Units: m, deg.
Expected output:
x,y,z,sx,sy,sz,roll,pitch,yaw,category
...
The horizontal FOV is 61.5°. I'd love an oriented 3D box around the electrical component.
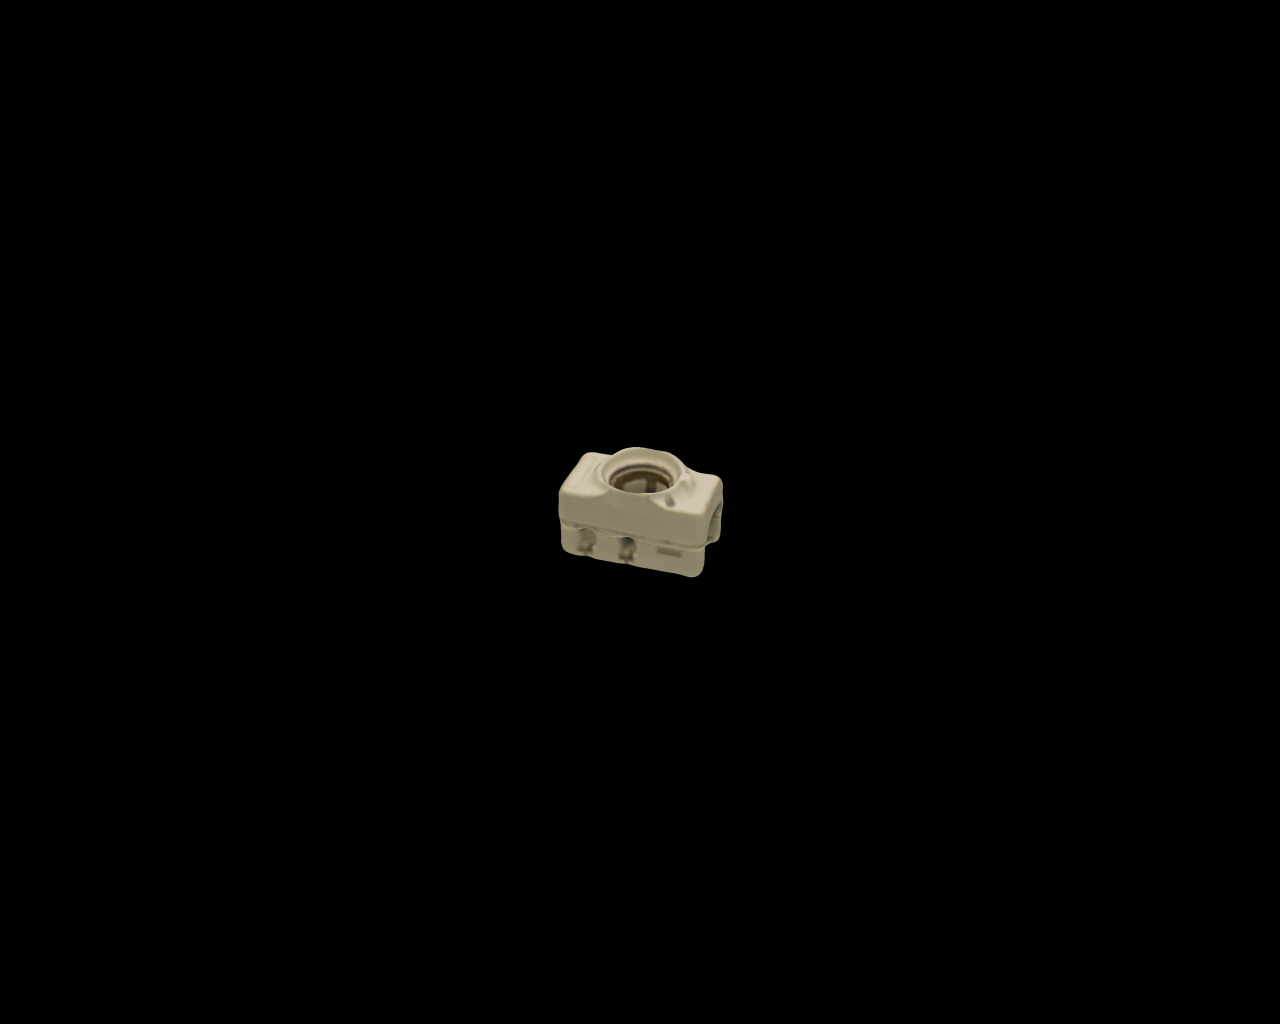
x,y,z,sx,sy,sz,roll,pitch,yaw,category
0.001,-0.003,0.650,0.089,0.055,0.050,11,36,16,electrical component
